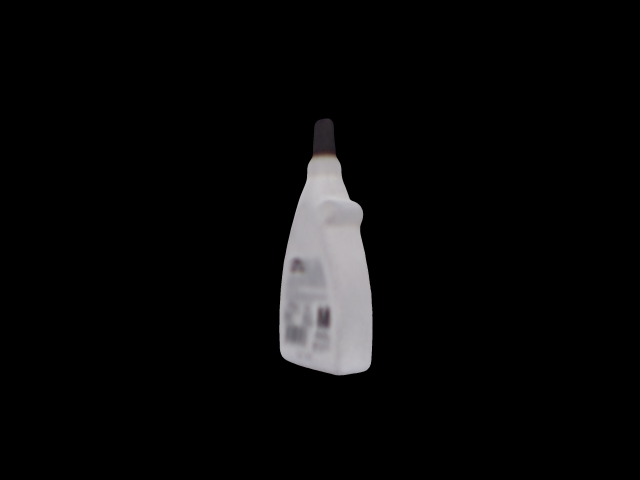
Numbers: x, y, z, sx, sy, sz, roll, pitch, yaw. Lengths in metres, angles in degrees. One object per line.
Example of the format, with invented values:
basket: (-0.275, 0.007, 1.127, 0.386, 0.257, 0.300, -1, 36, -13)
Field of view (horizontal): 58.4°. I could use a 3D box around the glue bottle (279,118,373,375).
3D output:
glue bottle: (0.004, 0.001, 0.400, 0.037, 0.173, 0.077, 0, 0, -37)
